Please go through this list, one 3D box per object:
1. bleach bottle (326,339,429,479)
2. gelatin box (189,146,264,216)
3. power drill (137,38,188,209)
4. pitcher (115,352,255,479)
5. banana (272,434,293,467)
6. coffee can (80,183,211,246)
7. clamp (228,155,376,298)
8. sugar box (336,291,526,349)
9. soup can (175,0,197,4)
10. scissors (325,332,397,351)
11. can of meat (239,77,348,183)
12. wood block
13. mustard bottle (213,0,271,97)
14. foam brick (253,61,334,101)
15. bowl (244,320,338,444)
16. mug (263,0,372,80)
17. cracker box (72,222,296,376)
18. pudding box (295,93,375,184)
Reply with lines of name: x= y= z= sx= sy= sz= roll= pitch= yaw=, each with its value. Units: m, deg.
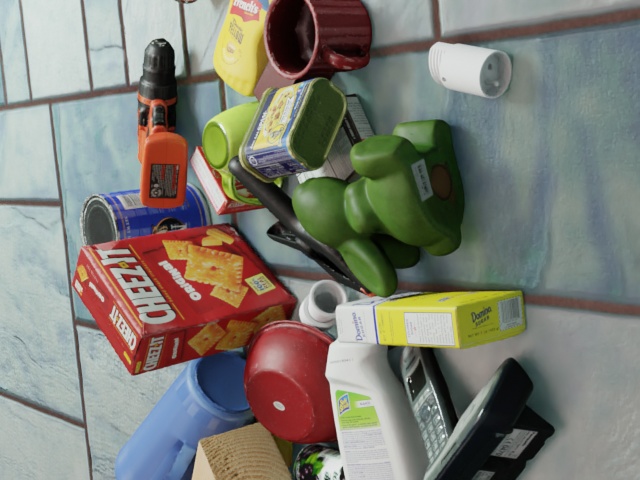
bleach bottle: x=0.065 y=0.199 z=1.130 sx=0.103 sy=0.067 sz=0.251 roll=-14 pitch=87 yaw=37
gelatin box: x=-0.106 y=-0.075 z=1.291 sx=0.089 sy=0.073 sz=0.030 roll=60 pitch=137 yaw=25
power drill: x=-0.202 y=-0.142 z=1.359 sx=0.188 sy=0.057 sz=0.184 roll=-106 pitch=19 yaw=-54
pitcher: x=-0.171 y=0.260 z=1.396 sx=0.243 sy=0.144 sz=0.149 roll=-55 pitch=52 yaw=39
banana: x=-0.050 y=0.185 z=1.295 sx=0.070 sy=0.037 sz=0.198 roll=-129 pitch=38 yaw=-51
coffee can: x=-0.229 y=-0.018 z=1.405 sx=0.103 sy=0.140 sz=0.103 roll=15 pitch=109 yaw=49
clamp: x=-0.008 y=0.001 z=1.181 sx=0.210 sy=0.036 sz=0.164 roll=38 pitch=168 yaw=23
sugar box: x=0.104 y=0.076 z=1.041 sx=0.177 sy=0.093 sz=0.048 roll=-1 pitch=97 yaw=51
soup can: x=-0.146 y=-0.339 z=1.287 sx=0.102 sy=0.068 sz=0.068 roll=-27 pitch=77 yaw=50
scissors: x=0.029 y=0.117 z=1.208 sx=0.202 sy=0.016 sz=0.096 roll=-49 pitch=60 yaw=45
can of meat: x=-0.027 y=-0.115 z=1.104 sx=0.084 sy=0.057 sz=0.102 roll=-6 pitch=56 yaw=51
wood block: x=-0.106 y=0.330 z=1.331 sx=0.091 sy=0.090 sz=0.206 roll=59 pitch=150 yaw=35
mustard bottle: x=-0.066 y=-0.265 z=1.209 sx=0.096 sy=0.058 sz=0.192 roll=52 pitch=134 yaw=39
foam brick: x=-0.030 y=-0.176 z=1.188 sx=0.051 sy=0.052 sz=0.078 roll=59 pitch=137 yaw=25
bowl: x=-0.031 y=0.175 z=1.215 sx=0.162 sy=0.055 sz=0.162 roll=16 pitch=122 yaw=28
mug: x=0.007 y=-0.210 z=1.109 sx=0.117 sy=0.081 sz=0.093 roll=42 pitch=128 yaw=39
cracker box: x=-0.162 y=0.062 z=1.277 sx=0.164 sy=0.213 sz=0.072 roll=48 pitch=133 yaw=35
pudding box: x=0.015 y=-0.091 z=1.162 sx=0.114 sy=0.039 sz=0.090 roll=-46 pitch=62 yaw=48
